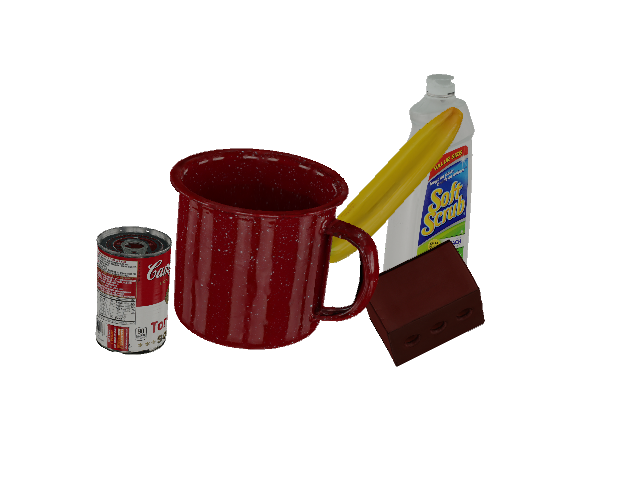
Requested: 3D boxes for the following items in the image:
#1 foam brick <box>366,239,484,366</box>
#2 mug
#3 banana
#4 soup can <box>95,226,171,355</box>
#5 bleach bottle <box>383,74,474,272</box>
[{"bbox_3d":[0.077,0.047,0.798,0.078,0.051,0.053,-26,-37,-5],"label":"foam brick"},{"bbox_3d":[-0.024,0.008,0.564,0.117,0.081,0.093,15,25,17],"label":"mug"},{"bbox_3d":[0.061,-0.043,0.990,0.037,0.197,0.070,43,-9,-4],"label":"banana"},{"bbox_3d":[-0.174,0.046,0.990,0.068,0.102,0.068,5,21,-2],"label":"soup can"},{"bbox_3d":[0.121,-0.058,1.193,0.102,0.251,0.068,-10,23,-27],"label":"bleach bottle"}]
